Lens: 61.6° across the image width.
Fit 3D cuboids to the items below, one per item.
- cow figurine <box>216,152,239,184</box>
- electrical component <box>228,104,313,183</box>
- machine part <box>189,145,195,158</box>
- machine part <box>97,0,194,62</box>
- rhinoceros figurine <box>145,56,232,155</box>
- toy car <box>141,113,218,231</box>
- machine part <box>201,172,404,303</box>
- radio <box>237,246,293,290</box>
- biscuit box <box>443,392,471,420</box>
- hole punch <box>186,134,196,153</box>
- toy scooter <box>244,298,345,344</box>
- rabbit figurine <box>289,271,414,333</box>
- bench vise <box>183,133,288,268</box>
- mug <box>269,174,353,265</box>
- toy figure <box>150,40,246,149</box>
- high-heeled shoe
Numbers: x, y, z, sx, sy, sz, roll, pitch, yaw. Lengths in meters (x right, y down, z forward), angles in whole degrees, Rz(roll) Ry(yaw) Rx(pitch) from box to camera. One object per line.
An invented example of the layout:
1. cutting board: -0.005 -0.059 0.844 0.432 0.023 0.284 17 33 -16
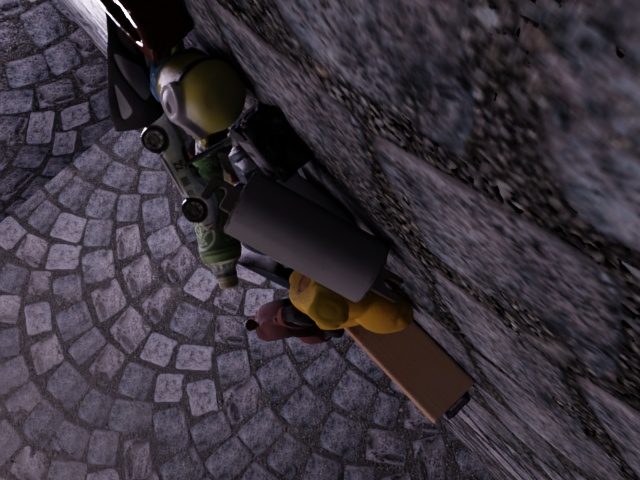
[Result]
1. cow figurine: -0.202 -0.125 1.000 0.195 0.085 0.127 -39 79 47
2. electrical component: -0.062 -0.112 0.599 0.074 0.048 0.119 51 171 -28
3. machine part: -0.286 -0.233 1.206 0.201 0.087 0.201 47 173 10
4. machine part: -0.205 -0.270 0.540 0.179 0.056 0.179 47 173 8
5. rhinoceros figurine: -0.201 -0.209 0.821 0.190 0.073 0.112 50 175 -23
6. toy car: -0.206 -0.105 0.807 0.201 0.056 0.073 63 -179 -14
7. machine part: -0.014 -0.003 0.591 0.243 0.079 0.079 29 175 -5
8. radio: -0.032 0.059 0.980 0.131 0.073 0.229 12 166 47
9. biscuit box: 0.205 0.264 1.074 0.059 0.063 0.203 53 171 -35
10. hole punch: -0.247 -0.228 0.967 0.142 0.092 0.116 51 170 -2
11. toy scooter: -0.045 0.137 0.901 0.183 0.135 0.075 28 -128 -62
12. rabbit figurine: 0.045 0.089 0.763 0.173 0.122 0.162 22 155 -18
13. bench vise: -0.097 -0.065 0.828 0.223 0.129 0.241 53 169 -19
14. mug: -0.018 -0.016 0.669 0.107 0.109 0.080 31 162 21
15. toy figure: -0.144 -0.177 0.609 0.082 0.089 0.180 34 -168 -35
16. high-heeled shoe: -0.279 -0.262 0.683 0.248 0.145 0.086 47 173 -10
